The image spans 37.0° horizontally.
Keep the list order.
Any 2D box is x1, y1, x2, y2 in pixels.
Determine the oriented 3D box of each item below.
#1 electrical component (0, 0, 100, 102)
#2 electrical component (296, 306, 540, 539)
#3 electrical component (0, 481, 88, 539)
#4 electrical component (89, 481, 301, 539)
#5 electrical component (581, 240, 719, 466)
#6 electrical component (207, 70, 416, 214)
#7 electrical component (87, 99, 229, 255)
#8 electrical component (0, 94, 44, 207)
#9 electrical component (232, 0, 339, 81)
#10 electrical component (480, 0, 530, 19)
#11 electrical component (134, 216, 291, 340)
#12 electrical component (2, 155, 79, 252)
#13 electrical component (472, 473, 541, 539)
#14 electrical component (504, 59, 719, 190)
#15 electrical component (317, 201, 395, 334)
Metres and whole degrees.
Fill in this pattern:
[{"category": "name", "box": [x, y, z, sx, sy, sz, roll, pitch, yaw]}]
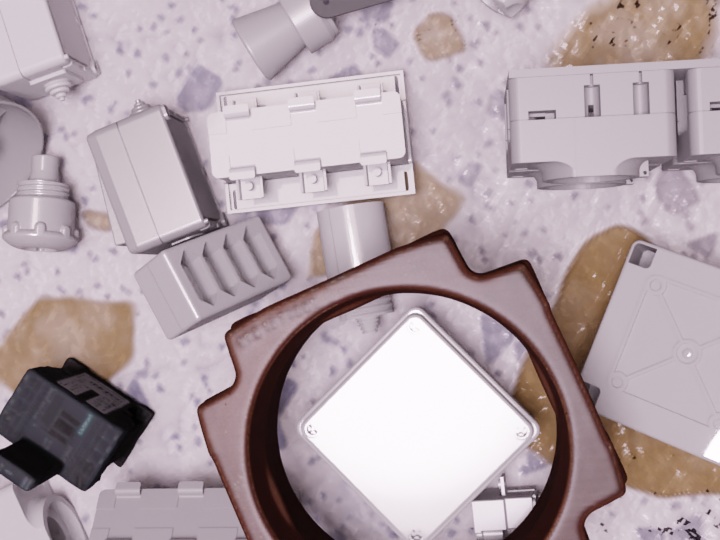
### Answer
[{"category": "electrical component", "box": [-0.216, -0.152, 0.696, 0.061, 0.062, 0.096, -19, 88, 6]}, {"category": "electrical component", "box": [0.036, 0.096, 0.672, 0.109, 0.056, 0.108, 45, 94, 4]}, {"category": "electrical component", "box": [-0.215, 0.183, 0.702, 0.056, 0.050, 0.089, -26, 87, 6]}, {"category": "electrical component", "box": [-0.103, 0.169, 0.677, 0.121, 0.063, 0.078, -2, 49, 6]}, {"category": "electrical component", "box": [0.198, 0.051, 0.641, 0.109, 0.056, 0.108, 22, 93, 23]}, {"category": "electrical component", "box": [-0.030, -0.081, 0.675, 0.121, 0.063, 0.078, -6, 89, 6]}, {"category": "electrical component", "box": [-0.134, -0.060, 0.687, 0.061, 0.062, 0.096, -21, 88, 6]}, {"category": "electrical component", "box": [-0.261, -0.077, 0.685, 0.064, 0.099, 0.099, 35, 94, 11]}, {"category": "electrical component", "box": [-0.047, -0.154, 0.686, 0.055, 0.045, 0.045, -31, 87, 5]}, {"category": "electrical component", "box": [0.098, -0.193, 0.671, 0.043, 0.043, 0.062, 39, 93, 5]}, {"category": "electrical component", "box": [-0.102, 0.011, 0.683, 0.076, 0.083, 0.047, -31, 86, 44]}, {"category": "electrical component", "box": [-0.208, -0.044, 0.705, 0.048, 0.048, 0.062, 1, 83, 6]}, {"category": "electrical component", "box": [0.102, 0.160, 0.671, 0.055, 0.048, 0.066, -6, 89, 14]}, {"category": "electrical component", "box": [0.181, -0.083, 0.631, 0.186, 0.105, 0.060, -2, 90, 6]}, {"category": "electrical component", "box": [0.000, 0.000, 0.682, 0.043, 0.043, 0.081, -9, 89, 6]}]
